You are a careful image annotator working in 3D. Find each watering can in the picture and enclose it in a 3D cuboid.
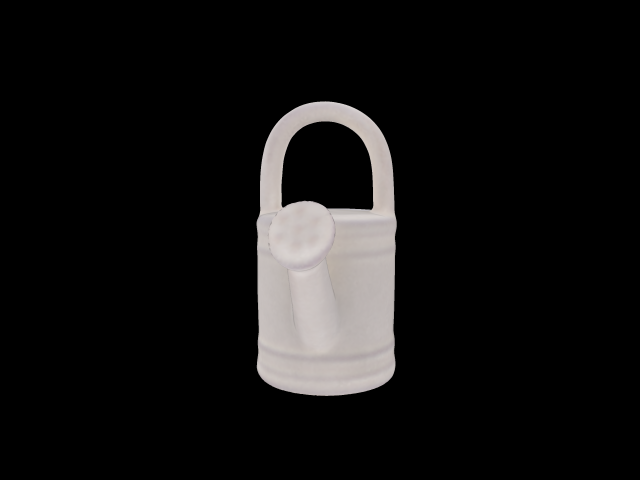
[{"bbox_3d":[0.006,0.001,0.400,0.101,0.194,0.172,-2,8,-12],"label":"watering can"}]
